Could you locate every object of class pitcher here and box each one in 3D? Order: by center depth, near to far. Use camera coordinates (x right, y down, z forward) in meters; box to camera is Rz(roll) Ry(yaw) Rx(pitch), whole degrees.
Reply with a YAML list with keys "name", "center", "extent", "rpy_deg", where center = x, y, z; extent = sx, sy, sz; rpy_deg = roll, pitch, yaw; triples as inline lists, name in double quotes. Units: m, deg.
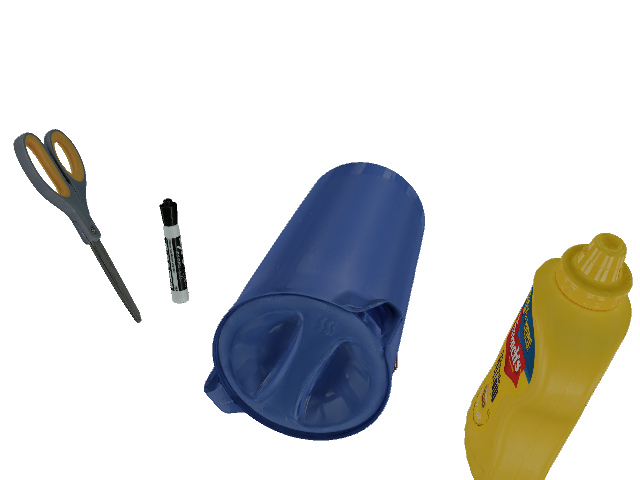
- name: "pitcher"
  center: [0.004, 0.040, 0.862]
  extent: [0.149, 0.145, 0.242]
  rpy_deg: [11, 33, 10]

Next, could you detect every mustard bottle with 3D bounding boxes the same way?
- name: "mustard bottle"
  center: [0.139, 0.068, 0.639]
  extent: [0.058, 0.192, 0.096]
  rpy_deg: [16, 44, 1]

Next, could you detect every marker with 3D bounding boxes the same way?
- name: "marker"
  center: [-0.161, 0.011, 1.177]
  extent: [0.020, 0.121, 0.020]
  rpy_deg: [-4, 22, 1]

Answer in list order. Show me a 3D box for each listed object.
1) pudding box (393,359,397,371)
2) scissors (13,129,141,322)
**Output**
- name: "pudding box"
  center: [0.025, 0.090, 1.106]
  extent: [0.114, 0.090, 0.039]
  rpy_deg: [20, 44, 27]
- name: "scissors"
  center: [-0.217, -0.023, 1.002]
  extent: [0.016, 0.201, 0.096]
  rpy_deg: [-24, 26, 19]
